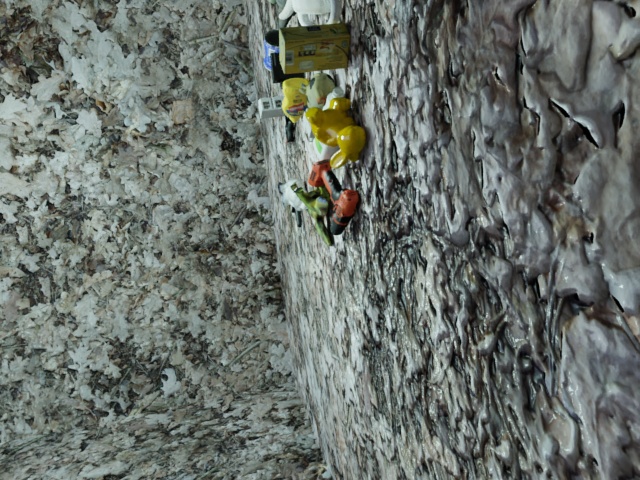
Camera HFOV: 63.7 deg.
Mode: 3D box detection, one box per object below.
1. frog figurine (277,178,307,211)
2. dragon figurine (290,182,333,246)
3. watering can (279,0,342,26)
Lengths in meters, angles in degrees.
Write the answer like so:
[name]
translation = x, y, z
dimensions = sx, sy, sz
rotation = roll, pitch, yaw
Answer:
[frog figurine]
translation = -0.088, -0.189, 2.171
dimensions = 0.160, 0.123, 0.136
rotation = 14, 107, 39
[dragon figurine]
translation = 0.005, -0.089, 1.777
dimensions = 0.417, 0.122, 0.239
rotation = -118, 5, -65
[watering can]
translation = -0.042, -0.681, 1.393
dimensions = 0.352, 0.105, 0.220
rotation = 39, 140, 50
